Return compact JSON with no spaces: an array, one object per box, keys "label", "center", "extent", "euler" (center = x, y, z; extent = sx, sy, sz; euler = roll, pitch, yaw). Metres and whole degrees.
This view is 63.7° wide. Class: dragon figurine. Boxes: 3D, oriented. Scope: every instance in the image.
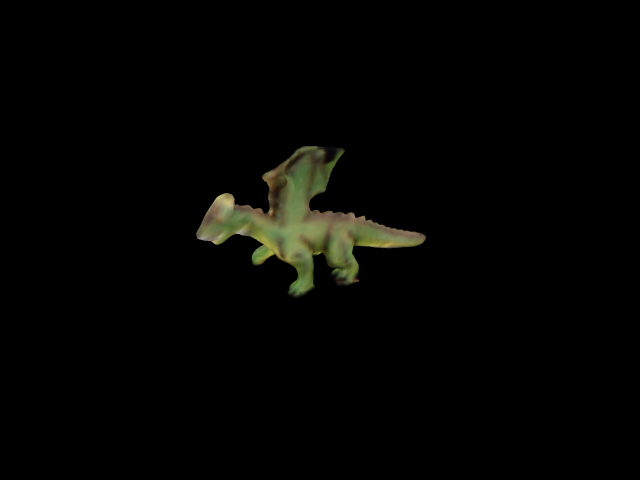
[{"label":"dragon figurine","center":[0.003,-0.043,0.850],"extent":[0.412,0.237,0.124],"euler":[-15,41,-17]}]
